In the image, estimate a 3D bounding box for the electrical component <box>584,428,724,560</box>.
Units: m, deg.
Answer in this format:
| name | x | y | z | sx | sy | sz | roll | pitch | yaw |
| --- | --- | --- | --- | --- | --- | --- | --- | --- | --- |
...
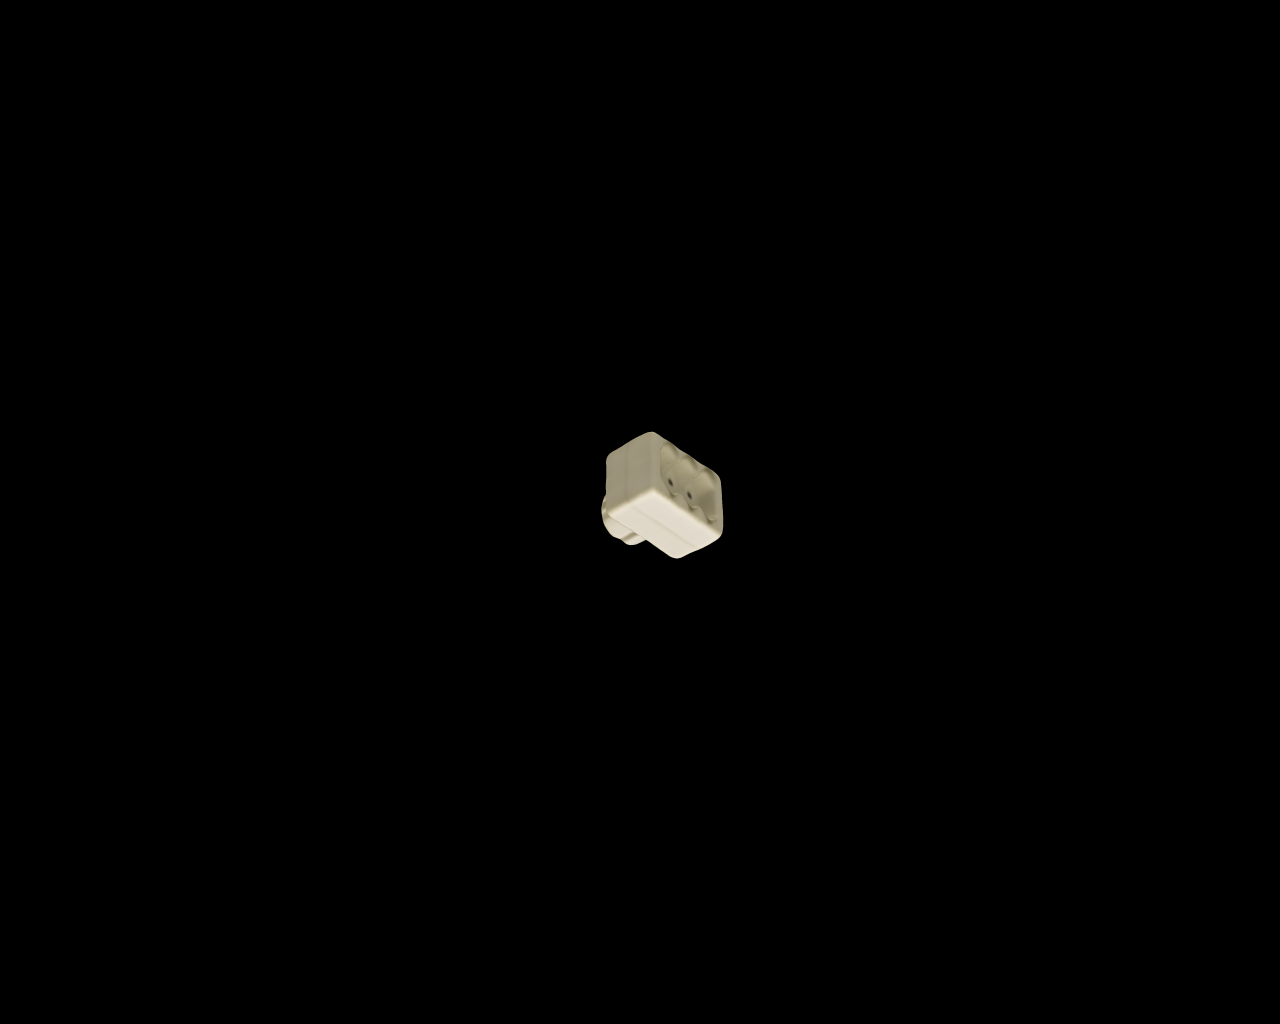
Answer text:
| name | x | y | z | sx | sy | sz | roll | pitch | yaw |
| --- | --- | --- | --- | --- | --- | --- | --- | --- | --- |
| electrical component | 0.001 | -0.003 | 0.650 | 0.076 | 0.047 | 0.065 | -27 | -44 | 33 |
